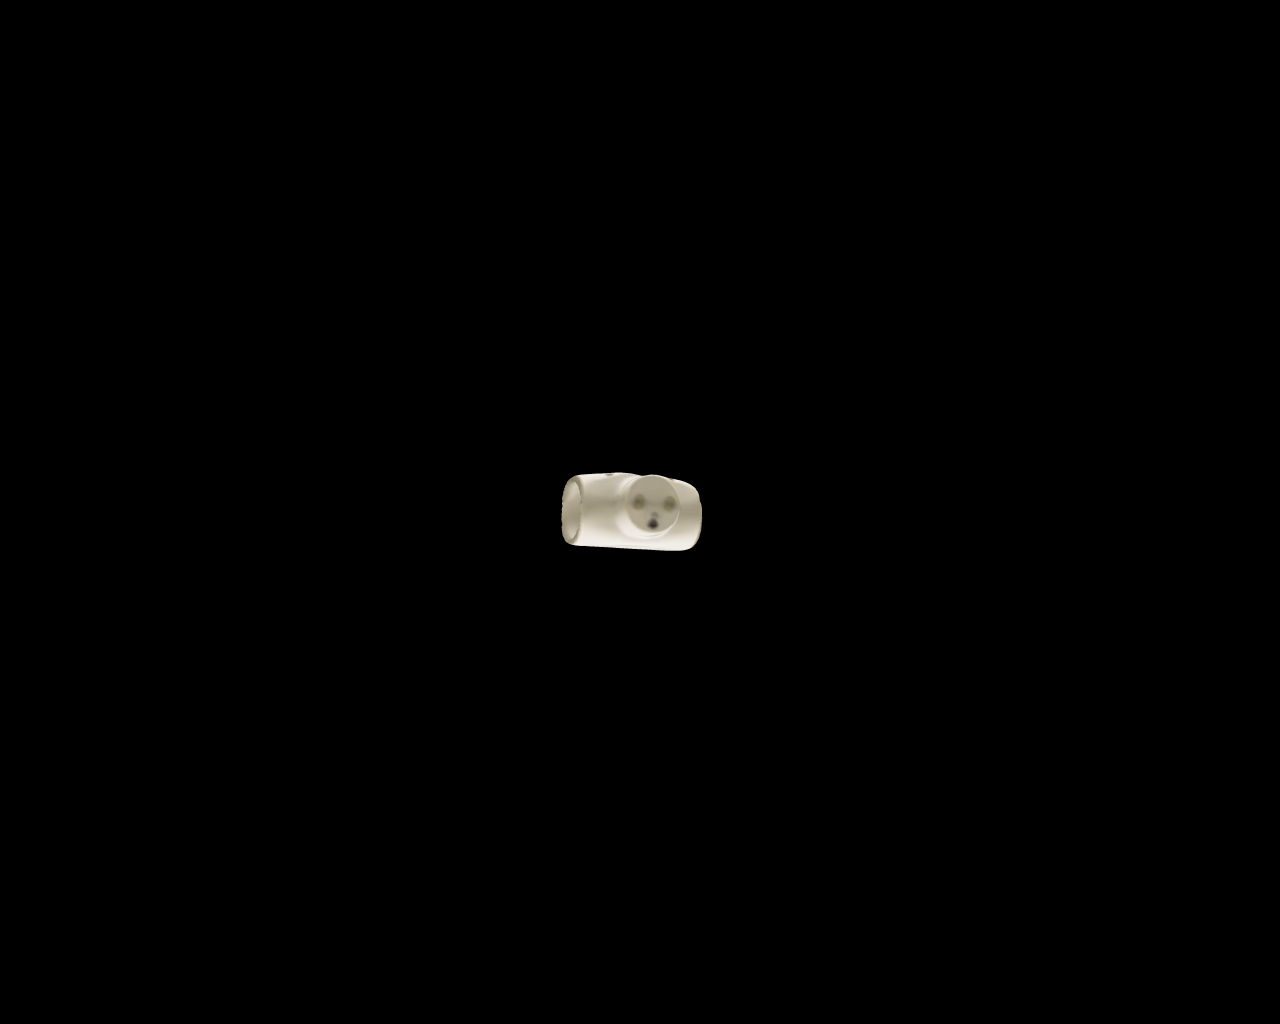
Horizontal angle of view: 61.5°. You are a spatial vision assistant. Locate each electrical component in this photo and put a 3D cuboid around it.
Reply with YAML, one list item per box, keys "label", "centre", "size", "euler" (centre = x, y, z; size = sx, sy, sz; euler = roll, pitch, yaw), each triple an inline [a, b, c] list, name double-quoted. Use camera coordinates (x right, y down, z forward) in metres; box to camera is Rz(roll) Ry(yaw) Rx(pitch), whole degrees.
- label: "electrical component"
  centre: [0.001, -0.003, 0.650]
  size: [0.077, 0.043, 0.079]
  euler: [4, -11, -20]
